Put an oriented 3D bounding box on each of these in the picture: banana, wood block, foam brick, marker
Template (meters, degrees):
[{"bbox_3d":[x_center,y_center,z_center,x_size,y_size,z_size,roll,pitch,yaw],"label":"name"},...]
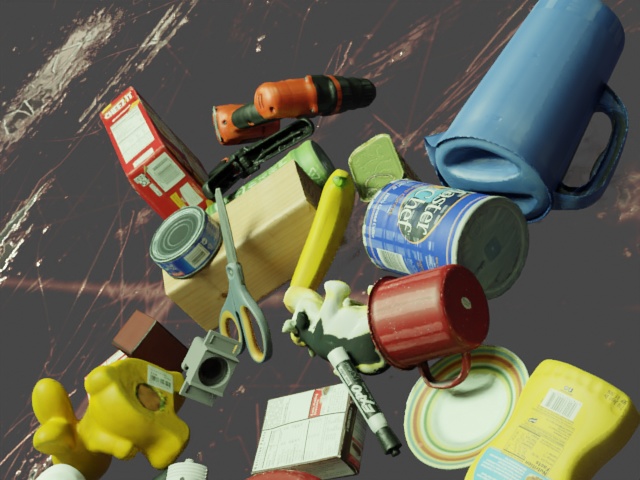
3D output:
[{"bbox_3d":[0.003,-0.009,1.198,0.037,0.198,0.069,32,40,18],"label":"banana"},{"bbox_3d":[-0.083,0.009,1.289,0.206,0.090,0.090,-34,36,13],"label":"wood block"},{"bbox_3d":[-0.201,0.131,1.288,0.053,0.078,0.051,18,66,49],"label":"foam brick"},{"bbox_3d":[0.044,0.157,1.033,0.020,0.020,0.121,-37,62,9],"label":"marker"}]

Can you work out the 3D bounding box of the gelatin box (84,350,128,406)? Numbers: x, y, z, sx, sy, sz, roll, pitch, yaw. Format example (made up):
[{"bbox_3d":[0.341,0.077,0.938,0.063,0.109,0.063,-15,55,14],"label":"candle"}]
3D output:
[{"bbox_3d":[-0.252,0.183,1.326,0.073,0.030,0.089,-39,34,7],"label":"gelatin box"}]

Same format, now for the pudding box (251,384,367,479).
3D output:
[{"bbox_3d":[-0.009,0.196,1.069,0.114,0.039,0.090,-19,42,33],"label":"pudding box"}]

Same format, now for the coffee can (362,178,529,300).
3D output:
[{"bbox_3d":[0.126,-0.003,1.088,0.141,0.102,0.102,16,65,51],"label":"coffee can"}]

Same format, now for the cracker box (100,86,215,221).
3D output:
[{"bbox_3d":[-0.212,-0.097,1.462,0.072,0.164,0.214,-39,35,2],"label":"cracker box"}]

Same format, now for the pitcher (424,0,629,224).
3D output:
[{"bbox_3d":[0.236,-0.141,1.119,0.145,0.149,0.242,-15,38,59],"label":"pitcher"}]

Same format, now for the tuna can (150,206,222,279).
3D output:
[{"bbox_3d":[-0.159,0.002,1.261,0.086,0.033,0.086,-25,40,23],"label":"tuna can"}]

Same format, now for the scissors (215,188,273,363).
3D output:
[{"bbox_3d":[-0.105,0.049,1.229,0.016,0.202,0.096,-15,-9,-38],"label":"scissors"}]

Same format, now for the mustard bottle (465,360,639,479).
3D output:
[{"bbox_3d":[0.173,0.195,0.874,0.096,0.058,0.191,25,72,45],"label":"mustard bottle"}]

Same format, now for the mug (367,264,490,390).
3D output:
[{"bbox_3d":[0.107,0.081,0.993,0.082,0.093,0.117,-19,82,39],"label":"mug"}]

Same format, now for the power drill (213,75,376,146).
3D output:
[{"bbox_3d":[-0.041,-0.176,1.421,0.188,0.184,0.057,-15,85,53],"label":"power drill"}]

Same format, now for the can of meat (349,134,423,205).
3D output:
[{"bbox_3d":[0.083,-0.056,1.201,0.057,0.083,0.102,-33,36,14],"label":"can of meat"}]

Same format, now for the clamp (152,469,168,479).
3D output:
[{"bbox_3d":[-0.236,0.305,1.137,0.120,0.039,0.171,-22,12,41],"label":"clamp"}]

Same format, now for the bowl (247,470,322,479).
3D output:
[{"bbox_3d":[-0.041,0.261,0.969,0.162,0.055,0.162,-12,31,7],"label":"bowl"}]

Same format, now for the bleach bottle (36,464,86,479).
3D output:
[{"bbox_3d":[-0.295,0.291,1.120,0.102,0.068,0.251,-55,5,-27],"label":"bleach bottle"}]

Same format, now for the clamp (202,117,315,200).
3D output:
[{"bbox_3d":[-0.106,-0.097,1.400,0.164,0.036,0.210,-36,10,-19],"label":"clamp"}]
